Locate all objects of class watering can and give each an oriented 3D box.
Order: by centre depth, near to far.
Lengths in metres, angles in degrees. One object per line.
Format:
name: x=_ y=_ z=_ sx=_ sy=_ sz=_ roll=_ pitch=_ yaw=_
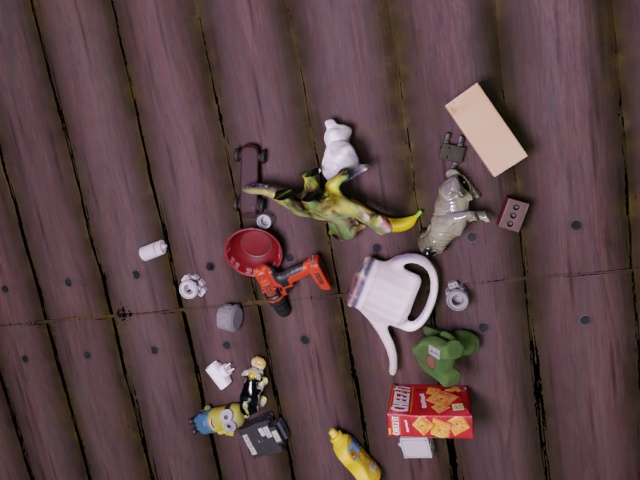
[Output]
watering can: x=0.175 y=0.183 z=1.372 sx=0.225 sy=0.105 sz=0.343 roll=23 pitch=106 yaw=9

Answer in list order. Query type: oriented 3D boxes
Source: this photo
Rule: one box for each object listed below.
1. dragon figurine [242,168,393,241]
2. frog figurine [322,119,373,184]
dragon figurine: x=0.004 y=-0.066 z=1.320 sx=0.410 sy=0.124 sz=0.238 roll=6 pitch=145 yaw=40
frog figurine: x=0.043 y=-0.226 z=1.303 sx=0.122 sy=0.138 sz=0.159 roll=-32 pitch=95 yaw=1
